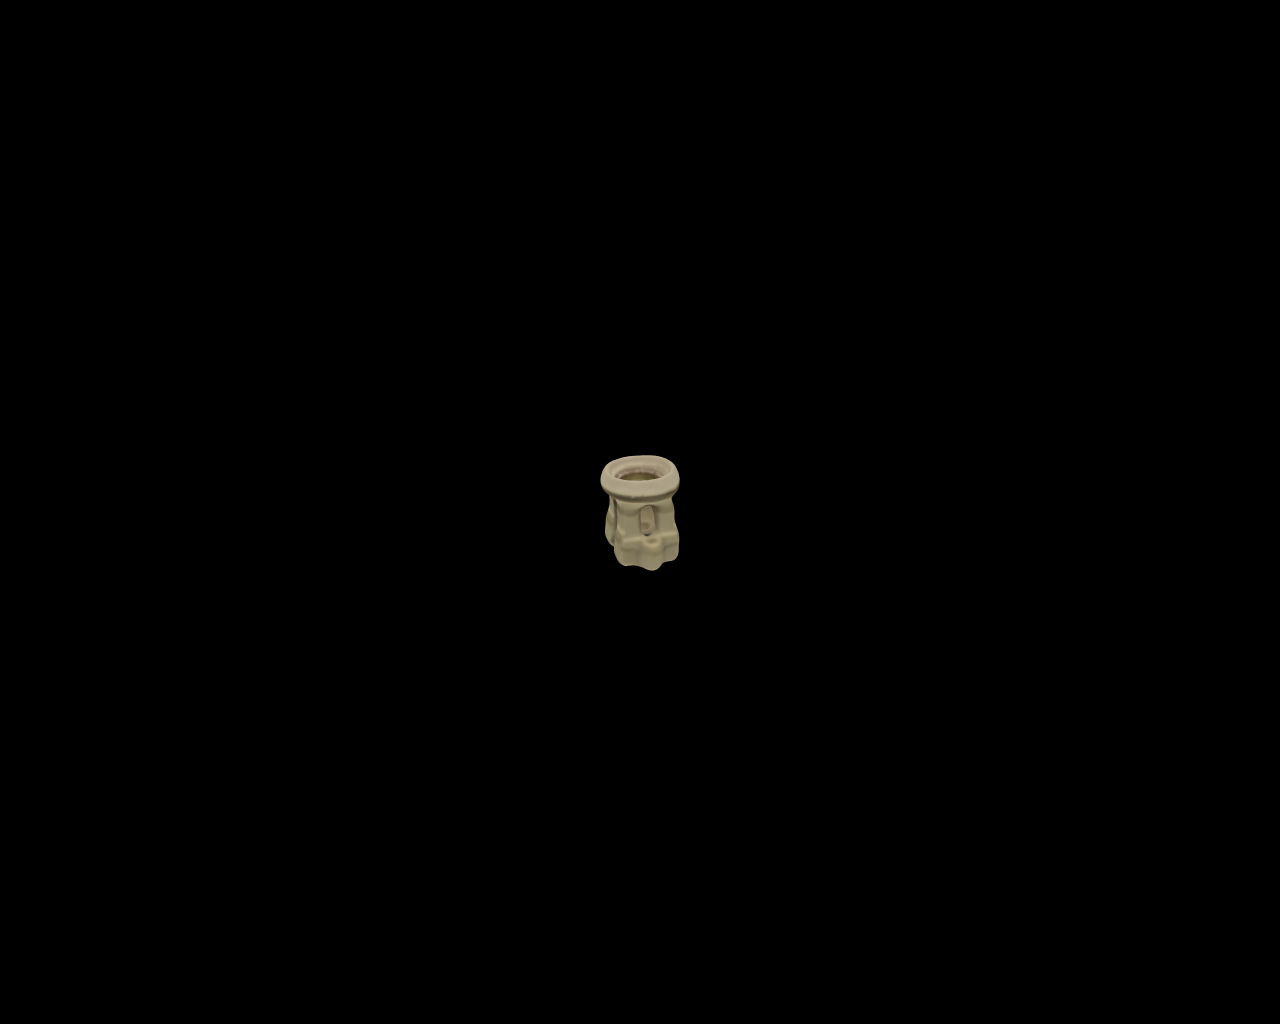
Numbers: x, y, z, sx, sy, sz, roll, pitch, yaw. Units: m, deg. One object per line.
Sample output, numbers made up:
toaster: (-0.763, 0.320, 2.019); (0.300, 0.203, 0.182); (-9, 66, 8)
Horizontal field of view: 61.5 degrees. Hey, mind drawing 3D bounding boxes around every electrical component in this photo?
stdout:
electrical component: (0.001, -0.003, 0.650); (0.048, 0.055, 0.066); (-7, 27, -14)
